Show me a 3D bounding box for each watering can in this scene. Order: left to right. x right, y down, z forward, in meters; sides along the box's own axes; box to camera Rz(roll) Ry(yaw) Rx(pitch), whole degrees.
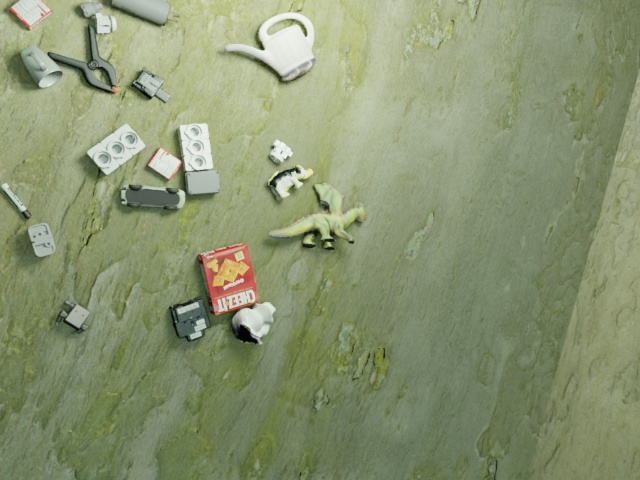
[{"bbox_3d":[-0.149,-0.661,1.815,0.351,0.104,0.222,-35,105,-21],"label":"watering can"}]

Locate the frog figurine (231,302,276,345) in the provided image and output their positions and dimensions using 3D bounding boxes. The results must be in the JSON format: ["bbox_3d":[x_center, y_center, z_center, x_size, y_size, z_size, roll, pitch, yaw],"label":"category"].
[{"bbox_3d":[-0.233,0.280,1.806,0.136,0.120,0.163,38,41,-13],"label":"frog figurine"}]

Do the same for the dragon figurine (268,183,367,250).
[{"bbox_3d":[0.006,-0.096,1.916,0.409,0.120,0.246,10,70,-26],"label":"dragon figurine"}]
